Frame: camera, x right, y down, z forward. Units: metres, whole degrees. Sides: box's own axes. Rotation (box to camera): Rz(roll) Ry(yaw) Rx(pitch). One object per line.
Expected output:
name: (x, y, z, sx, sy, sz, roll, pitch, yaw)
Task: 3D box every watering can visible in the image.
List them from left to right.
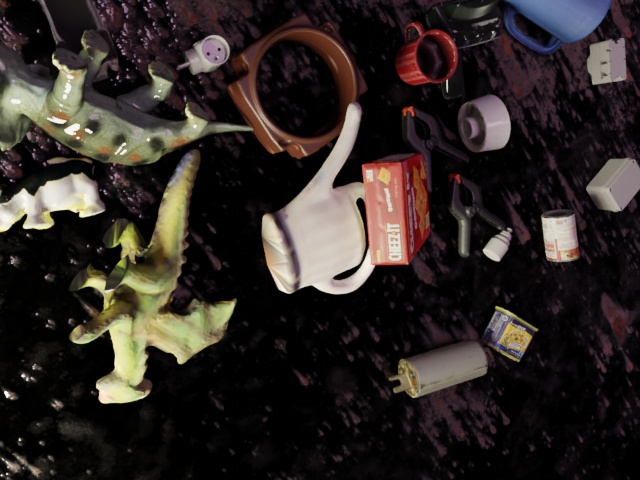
watering can: (0.003, -0.044, 0.873, 0.226, 0.105, 0.341, -22, 120, -21)

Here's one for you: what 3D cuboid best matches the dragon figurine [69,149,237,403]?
dragon figurine: (-0.238, 0.083, 0.822, 0.239, 0.123, 0.412, 41, 81, -39)
